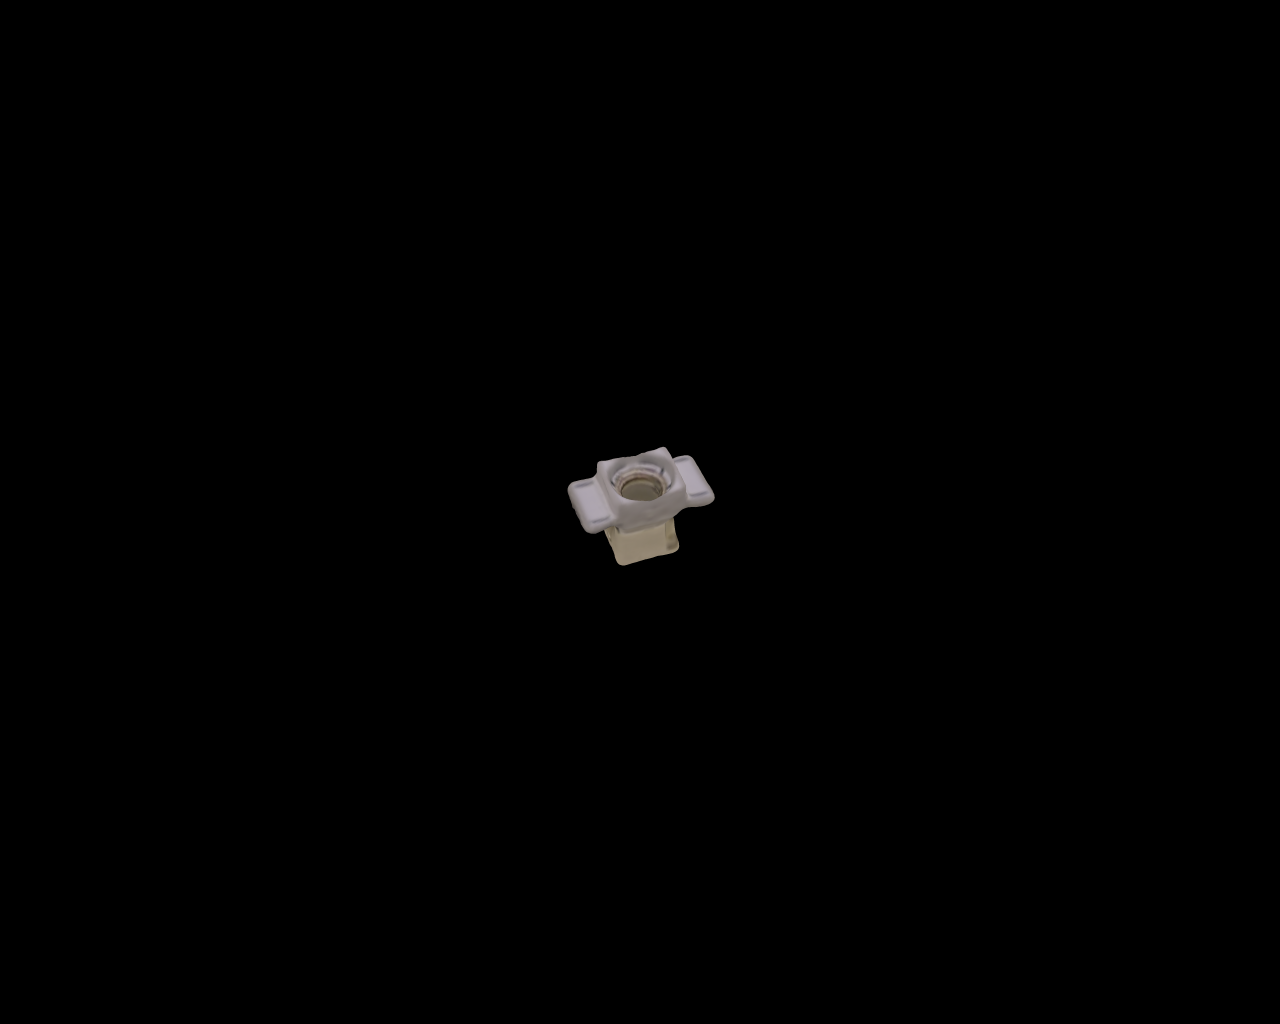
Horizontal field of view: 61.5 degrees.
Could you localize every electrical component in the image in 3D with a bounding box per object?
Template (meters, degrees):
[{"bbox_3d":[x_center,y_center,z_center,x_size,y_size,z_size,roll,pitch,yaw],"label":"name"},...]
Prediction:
[{"bbox_3d":[0.001,-0.003,0.650,0.081,0.063,0.042,-13,47,-12],"label":"electrical component"}]
